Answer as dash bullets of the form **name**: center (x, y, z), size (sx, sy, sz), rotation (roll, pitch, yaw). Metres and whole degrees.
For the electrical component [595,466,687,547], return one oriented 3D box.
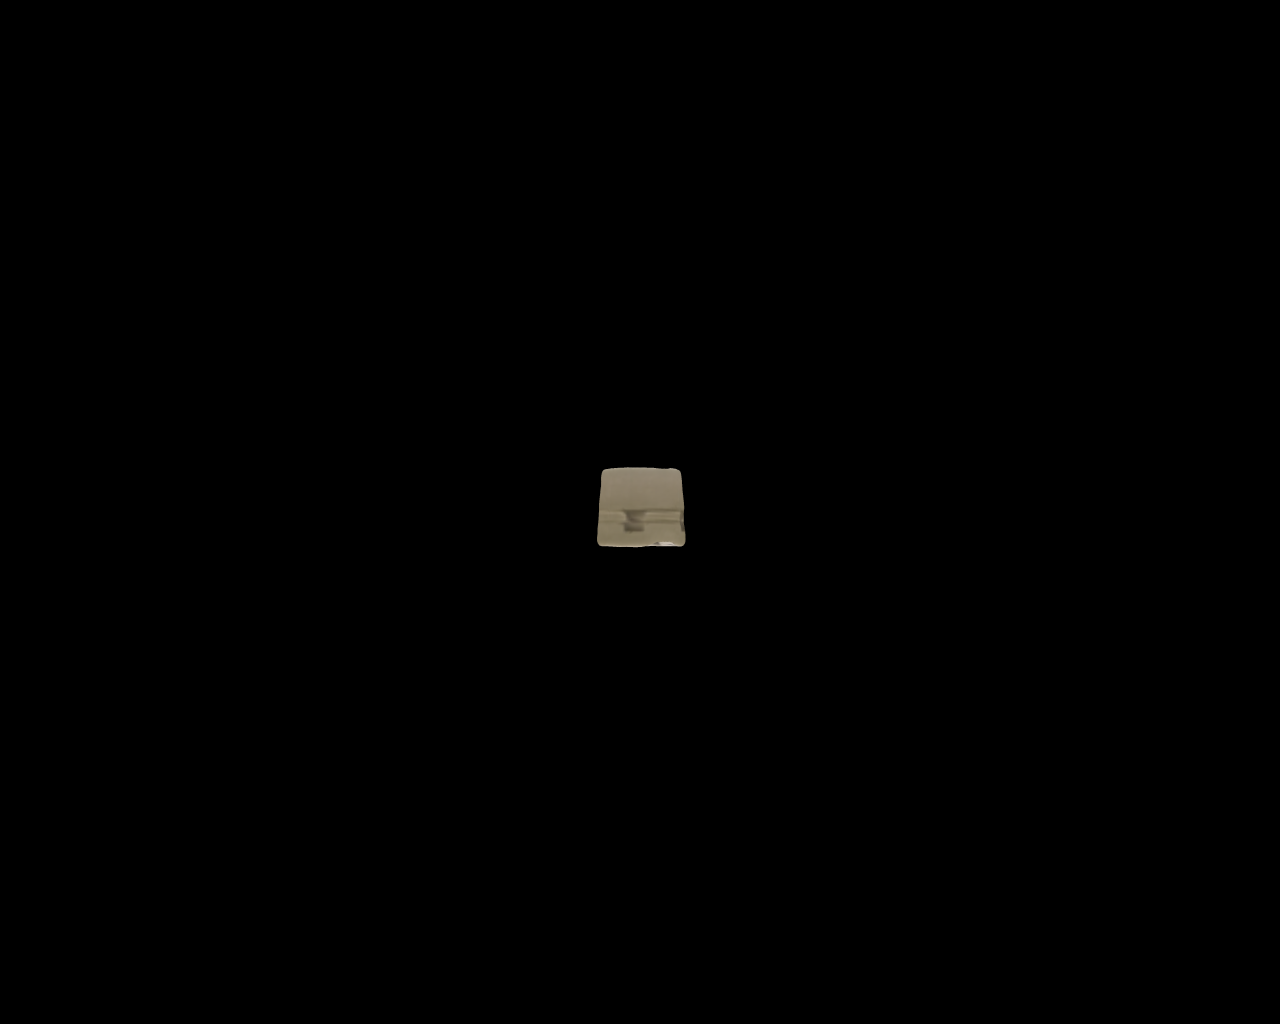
- **electrical component**: center (0.001, -0.003, 0.650), size (0.055, 0.047, 0.055), rotation (0, -2, 0)
